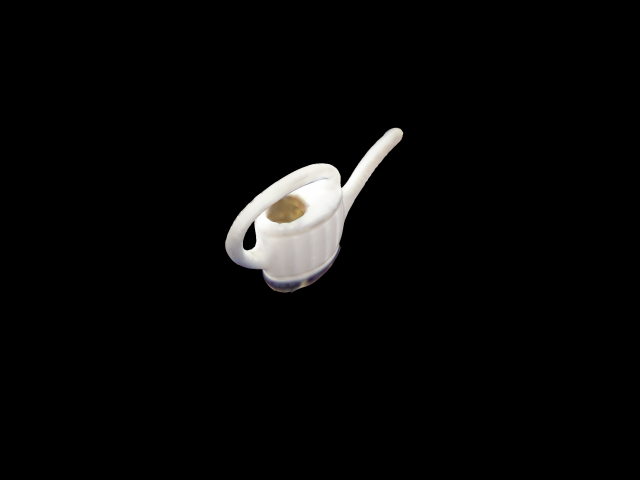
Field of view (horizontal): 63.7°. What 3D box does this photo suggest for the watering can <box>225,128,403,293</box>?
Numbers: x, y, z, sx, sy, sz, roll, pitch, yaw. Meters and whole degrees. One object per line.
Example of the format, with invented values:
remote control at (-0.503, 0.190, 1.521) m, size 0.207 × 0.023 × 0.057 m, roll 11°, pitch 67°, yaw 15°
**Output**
watering can at (0.003, -0.043, 0.850) m, size 0.351 × 0.219 × 0.105 m, roll -31°, pitch 56°, yaw -24°
